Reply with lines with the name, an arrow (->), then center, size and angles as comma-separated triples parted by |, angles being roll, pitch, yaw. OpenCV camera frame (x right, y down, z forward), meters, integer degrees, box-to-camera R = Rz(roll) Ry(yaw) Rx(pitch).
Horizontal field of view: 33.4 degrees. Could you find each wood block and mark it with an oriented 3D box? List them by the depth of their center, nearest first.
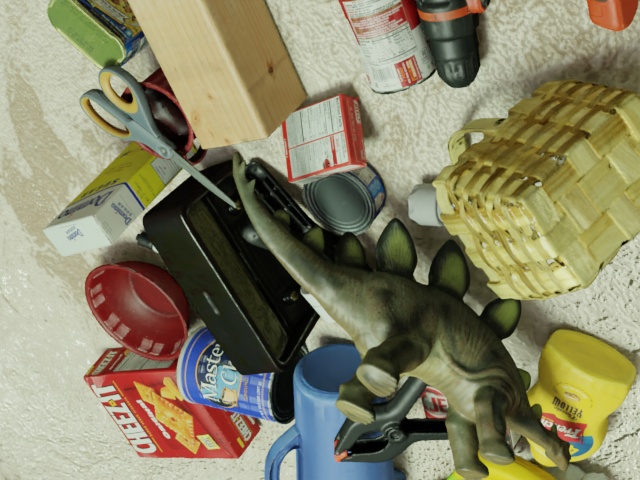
wood block -> -0.106, -0.205, 1.060 | 0.090, 0.090, 0.206 | -5, 121, 36

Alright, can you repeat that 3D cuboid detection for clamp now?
clamp -> -0.008, 0.001, 1.167 | 0.209, 0.164, 0.036 | 35, 112, -26
clamp -> 0.085, 0.200, 1.205 | 0.171, 0.039, 0.120 | -21, 114, 12

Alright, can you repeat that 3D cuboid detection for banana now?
banana -> 0.231, 0.282, 1.219 | 0.198, 0.037, 0.069 | 17, 122, 39

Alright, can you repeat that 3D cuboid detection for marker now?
marker -> -0.180, 0.018, 1.347 | 0.121, 0.020, 0.020 | 22, 135, 17

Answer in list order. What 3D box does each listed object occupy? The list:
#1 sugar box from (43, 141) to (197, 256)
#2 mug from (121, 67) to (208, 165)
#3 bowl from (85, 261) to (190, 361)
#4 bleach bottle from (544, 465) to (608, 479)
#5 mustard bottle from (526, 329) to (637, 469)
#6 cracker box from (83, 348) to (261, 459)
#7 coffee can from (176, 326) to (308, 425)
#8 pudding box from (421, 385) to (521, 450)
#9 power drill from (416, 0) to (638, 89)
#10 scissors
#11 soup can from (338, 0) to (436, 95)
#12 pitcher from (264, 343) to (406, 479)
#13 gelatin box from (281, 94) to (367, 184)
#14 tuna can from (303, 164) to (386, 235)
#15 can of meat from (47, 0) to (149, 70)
sugar box -> -0.222, -0.056, 1.199 | 0.094, 0.176, 0.048 | -12, 118, 40
mug -> -0.150, -0.137, 1.153 | 0.093, 0.081, 0.117 | -2, 123, 35
bowl -> -0.229, 0.082, 1.408 | 0.162, 0.055, 0.162 | 18, 133, 20
bleach bottle -> 0.241, 0.324, 1.291 | 0.251, 0.068, 0.102 | -26, 106, 42
mustard bottle -> 0.268, 0.187, 1.160 | 0.096, 0.058, 0.192 | 26, 136, 17
cracker box -> -0.212, 0.231, 1.509 | 0.214, 0.072, 0.164 | -10, 119, 40
coffee can -> -0.096, 0.170, 1.358 | 0.140, 0.102, 0.103 | 8, 129, 28
pudding box -> 0.174, 0.191, 1.240 | 0.114, 0.039, 0.090 | 6, 128, 31
power drill -> 0.165, -0.212, 0.895 | 0.188, 0.057, 0.184 | 5, 127, 31
scissors -> -0.163, -0.112, 1.107 | 0.202, 0.016, 0.096 | 29, 138, 10
soup can -> 0.061, -0.193, 0.974 | 0.069, 0.068, 0.102 | -2, 124, 35
pitcher -> 0.018, 0.254, 1.325 | 0.145, 0.149, 0.243 | 12, 127, 23
gelatin box -> 0.004, -0.102, 1.092 | 0.089, 0.030, 0.073 | -14, 80, 40
tuna can -> 0.026, -0.049, 1.142 | 0.086, 0.033, 0.086 | 18, 133, 21
can of meat -> -0.222, -0.234, 1.118 | 0.102, 0.083, 0.058 | 41, 137, -3
